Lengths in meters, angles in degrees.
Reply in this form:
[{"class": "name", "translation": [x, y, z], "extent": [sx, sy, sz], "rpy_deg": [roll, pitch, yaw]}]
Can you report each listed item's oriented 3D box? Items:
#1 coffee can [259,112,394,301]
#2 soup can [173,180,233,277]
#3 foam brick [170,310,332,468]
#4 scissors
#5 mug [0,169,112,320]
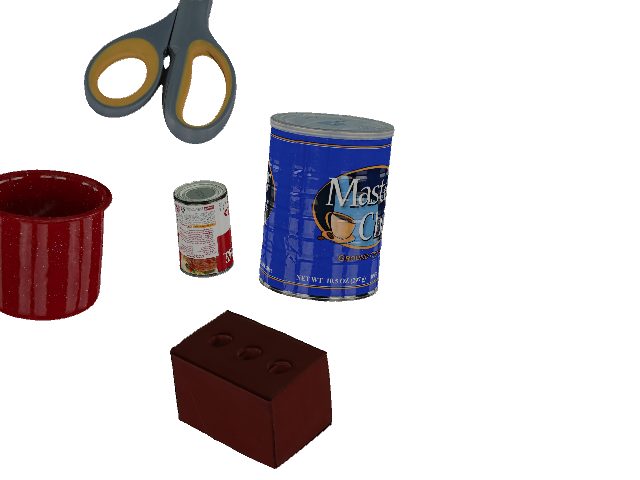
[{"class": "coffee can", "translation": [0.004, -0.031, 0.895], "extent": [0.103, 0.140, 0.103], "rpy_deg": [5, 14, -1]}, {"class": "soup can", "translation": [-0.145, -0.015, 1.315], "extent": [0.068, 0.102, 0.068], "rpy_deg": [-2, 26, 1]}, {"class": "foam brick", "translation": [-0.040, 0.084, 0.612], "extent": [0.078, 0.051, 0.052], "rpy_deg": [19, 35, 32]}, {"class": "scissors", "translation": [-0.095, -0.140, 0.650], "extent": [0.096, 0.202, 0.016], "rpy_deg": [-3, -33, -8]}, {"class": "mug", "translation": [-0.207, 0.005, 0.750], "extent": [0.117, 0.081, 0.093], "rpy_deg": [-6, 27, -29]}]
